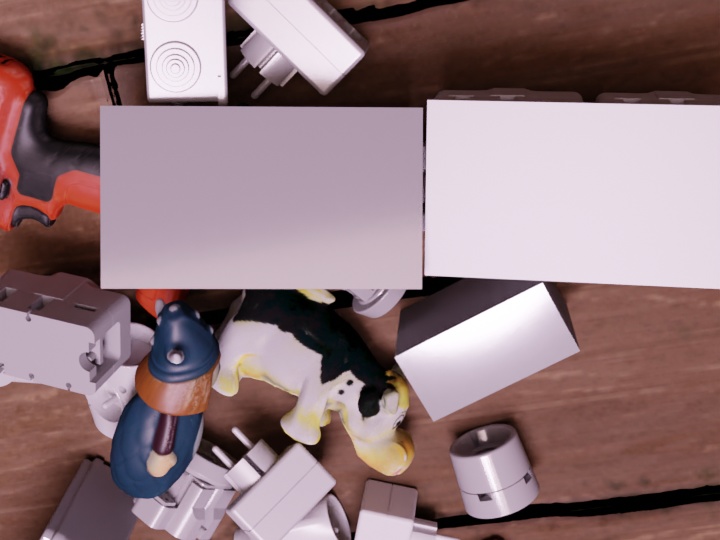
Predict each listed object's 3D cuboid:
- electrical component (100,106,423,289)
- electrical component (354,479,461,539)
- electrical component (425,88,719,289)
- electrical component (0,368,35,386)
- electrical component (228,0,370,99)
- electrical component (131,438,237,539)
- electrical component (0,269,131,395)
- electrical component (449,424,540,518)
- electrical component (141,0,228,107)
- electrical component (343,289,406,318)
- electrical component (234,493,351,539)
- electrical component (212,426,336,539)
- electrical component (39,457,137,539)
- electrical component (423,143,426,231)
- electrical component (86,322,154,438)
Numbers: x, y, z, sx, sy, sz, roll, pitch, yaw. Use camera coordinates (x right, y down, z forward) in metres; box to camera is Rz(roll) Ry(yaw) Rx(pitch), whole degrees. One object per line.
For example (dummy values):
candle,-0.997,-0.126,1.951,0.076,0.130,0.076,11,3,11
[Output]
electrical component,-0.057,-0.042,0.651,0.186,0.060,0.105,0,92,-2
electrical component,0.035,0.200,0.790,0.077,0.047,0.065,11,110,3
electrical component,0.135,-0.052,0.645,0.186,0.060,0.105,3,107,9
electrical component,-0.249,0.057,0.751,0.066,0.076,0.047,3,109,4
electrical component,-0.050,-0.142,0.681,0.083,0.047,0.076,43,107,-10
electrical component,-0.122,0.156,0.779,0.058,0.078,0.057,31,92,27
electrical component,-0.197,0.037,0.691,0.089,0.055,0.050,12,117,12
electrical component,0.094,0.141,0.763,0.055,0.055,0.047,-18,103,10
electrical component,-0.108,-0.150,0.658,0.048,0.099,0.099,-2,109,-8
electrical component,0.000,0.000,0.722,0.055,0.066,0.048,39,86,-22
electrical component,-0.057,0.183,0.795,0.077,0.044,0.079,-22,106,12
electrical component,-0.069,0.143,0.747,0.076,0.047,0.066,46,73,1
electrical component,-0.210,0.211,0.784,0.056,0.108,0.108,29,109,-8
electrical component,0.023,-0.053,0.707,0.066,0.048,0.055,-3,101,6
electrical component,-0.178,0.069,0.762,0.079,0.044,0.077,34,134,22
